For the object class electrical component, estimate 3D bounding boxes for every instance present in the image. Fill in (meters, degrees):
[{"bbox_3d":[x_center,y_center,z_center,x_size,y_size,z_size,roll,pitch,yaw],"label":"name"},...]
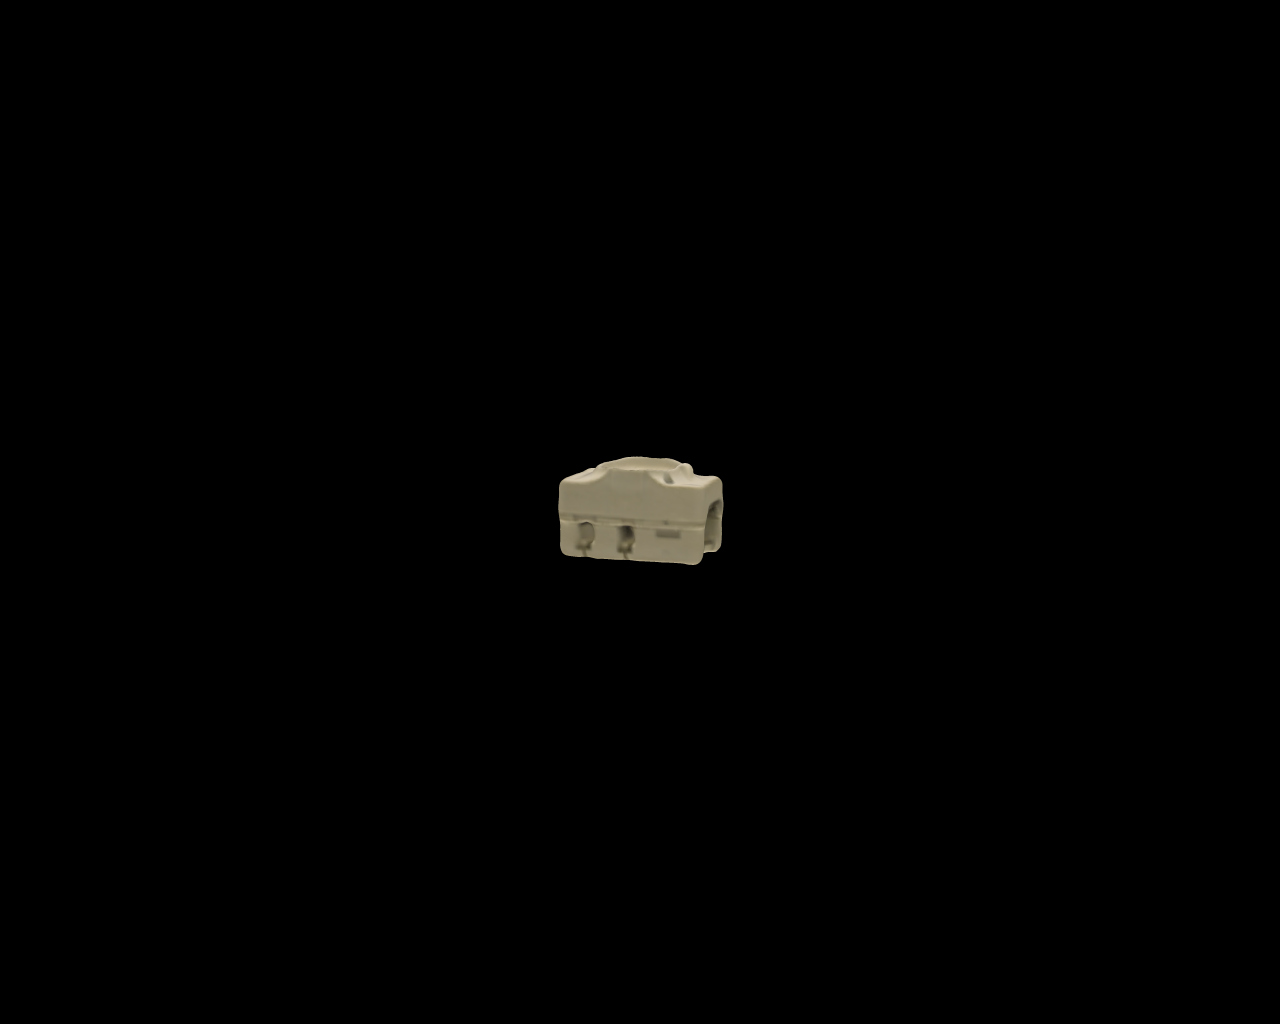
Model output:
[{"bbox_3d":[0.001,-0.003,0.650,0.089,0.055,0.050,4,12,20],"label":"electrical component"}]
